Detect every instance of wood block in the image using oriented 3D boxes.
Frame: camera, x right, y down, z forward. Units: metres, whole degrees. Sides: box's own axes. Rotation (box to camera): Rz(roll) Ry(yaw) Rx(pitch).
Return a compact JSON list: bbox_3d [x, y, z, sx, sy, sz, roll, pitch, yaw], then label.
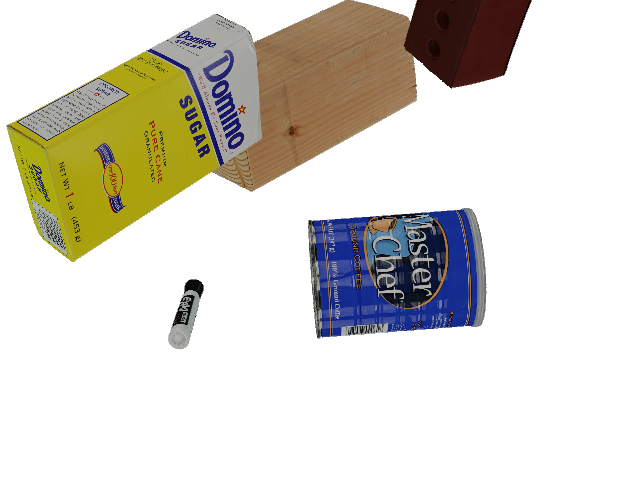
[{"bbox_3d":[-0.016,-0.139,0.984,0.205,0.091,0.090,-31,40,-30],"label":"wood block"}]

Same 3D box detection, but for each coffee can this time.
[{"bbox_3d":[0.063,0.028,0.916,0.140,0.103,0.103,-4,0,-2],"label":"coffee can"}]

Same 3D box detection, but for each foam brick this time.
[{"bbox_3d":[0.096,-0.146,0.686,0.051,0.078,0.053,-21,53,-32],"label":"foam brick"}]

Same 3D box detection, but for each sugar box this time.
[{"bbox_3d":[-0.114,-0.071,0.705,0.048,0.093,0.176,32,52,33],"label":"sugar box"}]

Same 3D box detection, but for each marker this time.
[{"bbox_3d":[-0.125,0.066,1.001,0.020,0.020,0.121,0,21,1],"label":"marker"}]
